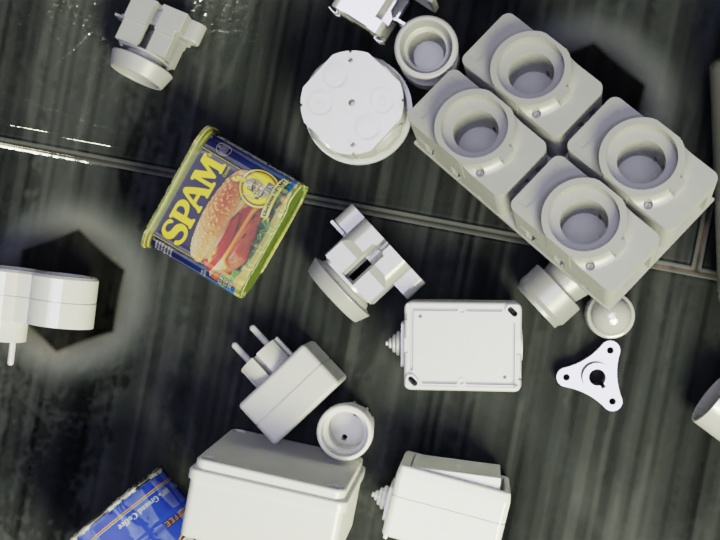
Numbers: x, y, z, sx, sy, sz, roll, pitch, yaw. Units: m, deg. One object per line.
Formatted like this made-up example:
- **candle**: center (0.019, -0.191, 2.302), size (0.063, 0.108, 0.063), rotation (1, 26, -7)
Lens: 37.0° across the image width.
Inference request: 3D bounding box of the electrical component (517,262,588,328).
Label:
- **electrical component**: center (0.146, 0.008, 0.768), size (0.055, 0.045, 0.045), rotation (-43, 86, 5)

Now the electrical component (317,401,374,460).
- **electrical component**: center (-0.009, 0.115, 0.787), size (0.040, 0.046, 0.040), rotation (0, 90, 7)

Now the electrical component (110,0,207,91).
- **electrical component**: center (-0.156, -0.168, 0.803), size (0.066, 0.048, 0.055), rotation (24, 86, 6)

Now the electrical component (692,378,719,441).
- **electrical component**: center (0.280, 0.114, 0.754), size (0.081, 0.043, 0.043), rotation (37, 94, 5)

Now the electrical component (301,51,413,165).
- **electrical component**: center (-0.003, -0.118, 0.782), size (0.080, 0.051, 0.080), rotation (0, 90, 7)

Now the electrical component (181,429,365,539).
- **electrical component**: center (-0.058, 0.159, 0.762), size (0.109, 0.109, 0.056), rotation (11, 94, 6)

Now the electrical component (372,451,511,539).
- **electrical component**: center (0.057, 0.164, 0.771), size (0.096, 0.062, 0.061), rotation (14, 92, 6)

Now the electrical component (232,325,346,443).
- **electrical component**: center (-0.061, 0.075, 0.792), size (0.066, 0.047, 0.076), rotation (-44, 86, 5)

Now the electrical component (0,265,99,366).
- **electrical component**: center (-0.269, 0.035, 0.813), size (0.138, 0.052, 0.073), rotation (7, 91, 6)

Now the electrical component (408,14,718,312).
- **electrical component**: center (0.135, -0.077, 0.733), size (0.186, 0.060, 0.105), rotation (43, 87, 19)

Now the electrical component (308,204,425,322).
- **electrical component**: center (0.000, 0.000, 0.780), size (0.057, 0.058, 0.078), rotation (-43, 86, 2)

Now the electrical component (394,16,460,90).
- **electrical component**: center (0.049, -0.155, 0.773), size (0.045, 0.055, 0.045), rotation (0, 90, 7)

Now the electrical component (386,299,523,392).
- **electrical component**: center (0.067, 0.052, 0.770), size (0.096, 0.061, 0.061), rotation (0, 91, 7)

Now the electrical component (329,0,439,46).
- **electrical component**: center (0.014, -0.203, 0.784), size (0.081, 0.042, 0.063), rotation (34, 96, 6)
